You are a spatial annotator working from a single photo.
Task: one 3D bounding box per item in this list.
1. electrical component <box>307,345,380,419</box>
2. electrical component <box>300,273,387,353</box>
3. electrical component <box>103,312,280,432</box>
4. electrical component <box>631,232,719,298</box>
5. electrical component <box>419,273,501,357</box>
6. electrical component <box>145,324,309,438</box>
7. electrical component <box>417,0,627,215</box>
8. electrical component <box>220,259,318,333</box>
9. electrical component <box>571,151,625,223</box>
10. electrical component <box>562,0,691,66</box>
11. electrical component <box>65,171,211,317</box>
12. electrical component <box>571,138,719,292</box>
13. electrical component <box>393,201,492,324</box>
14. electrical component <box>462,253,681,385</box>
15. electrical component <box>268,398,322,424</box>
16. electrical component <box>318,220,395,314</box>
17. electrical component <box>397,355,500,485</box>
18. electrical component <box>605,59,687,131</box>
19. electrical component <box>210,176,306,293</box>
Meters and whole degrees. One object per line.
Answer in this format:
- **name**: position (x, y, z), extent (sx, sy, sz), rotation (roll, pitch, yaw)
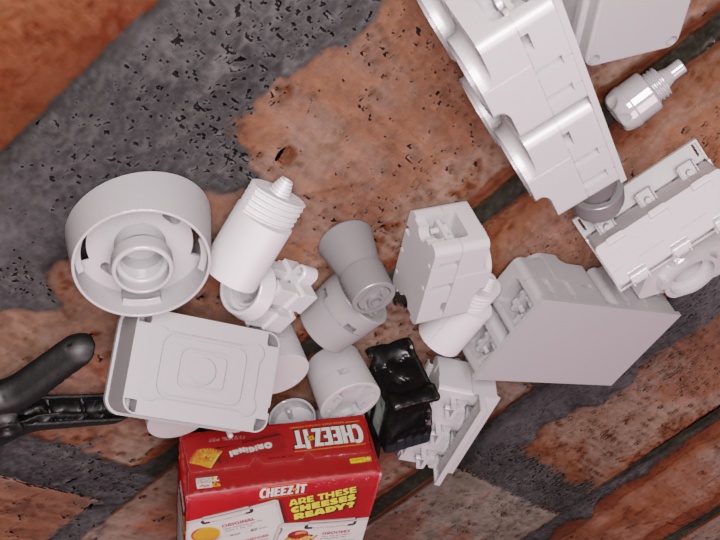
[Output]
- **electrical component**: position (-0.016, 0.097, 0.936), extent (0.055, 0.047, 0.055), rotation (-17, 143, -13)
- **electrical component**: position (-0.014, 0.033, 0.853), extent (0.047, 0.055, 0.055), rotation (-40, 142, 24)
- **electrical component**: position (-0.124, 0.075, 0.791), extent (0.113, 0.078, 0.057), rotation (13, 169, -26)
- **electrical component**: position (0.288, -0.013, 0.980), extent (0.089, 0.055, 0.050), rotation (-15, 143, -16)
- **electrical component**: position (0.090, 0.032, 0.925), extent (0.043, 0.043, 0.081), rotation (7, 133, -37)
- **electrical component**: position (-0.106, 0.101, 0.863), extent (0.138, 0.073, 0.052), rotation (-24, 144, -4)
- **electrical component**: position (0.099, -0.125, 0.681), extent (0.060, 0.105, 0.186), rotation (-31, 144, 7)
- **electrical component**: position (-0.071, 0.017, 0.805), extent (0.066, 0.048, 0.055), rotation (-43, 149, 21)
- **electrical component**: position (0.187, -0.069, 0.858), extent (0.045, 0.045, 0.055), rotation (-27, 145, 0)
- **electrical component**: position (0.169, -0.193, 0.681), extent (0.078, 0.057, 0.113), rotation (-16, 143, -15)
- **electrical component**: position (-0.146, -0.018, 0.718), extent (0.099, 0.064, 0.099), rotation (-8, 131, -9)
- **electrical component**: position (0.253, -0.042, 0.906), extent (0.121, 0.063, 0.078), rotation (-34, 103, 11)
- **electrical component**: position (0.067, -0.006, 0.857), extent (0.056, 0.050, 0.089), rotation (-11, 142, -20)
- **electrical component**: position (0.189, 0.047, 0.991), extent (0.186, 0.060, 0.105), rotation (7, 133, -37)
- **electrical component**: position (-0.039, 0.147, 0.988), extent (0.079, 0.044, 0.077), rotation (-22, 144, -6)
- **electrical component**: position (0.000, 0.000, 0.810), extent (0.044, 0.065, 0.044), rotation (-17, 143, -13)
- **electrical component**: position (0.080, 0.138, 1.031), extent (0.063, 0.078, 0.121), rotation (12, 133, -12)
- **electrical component**: position (0.216, -0.134, 0.804), extent (0.061, 0.035, 0.035), rotation (-38, 143, 11)
- **electrical component**: position (-0.071, -0.029, 0.746), extent (0.043, 0.043, 0.081), rotation (16, 113, -44)
